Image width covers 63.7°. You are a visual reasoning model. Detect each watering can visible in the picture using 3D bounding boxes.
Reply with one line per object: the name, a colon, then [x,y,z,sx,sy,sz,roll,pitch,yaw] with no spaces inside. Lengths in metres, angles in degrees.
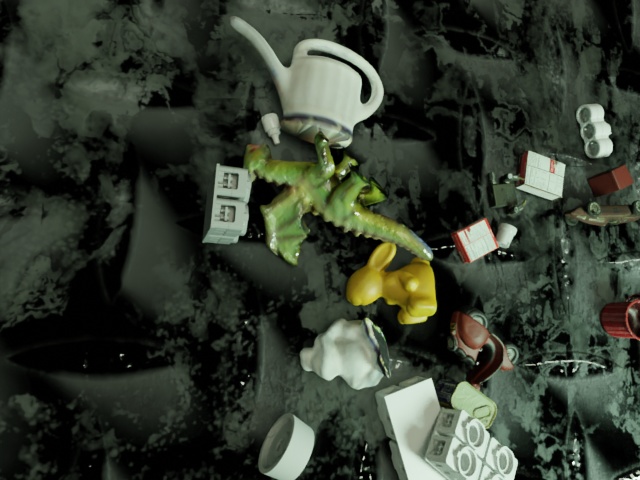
watering can: [-0.033,-0.313,1.049,0.347,0.103,0.227,13,77,-18]

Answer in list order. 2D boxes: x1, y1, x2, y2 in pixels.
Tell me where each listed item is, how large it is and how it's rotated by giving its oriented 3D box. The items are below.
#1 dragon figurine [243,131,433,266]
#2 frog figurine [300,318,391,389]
dragon figurine: [0.003,-0.051,1.008,0.241,0.122,0.411,-41,85,11]
frog figurine: [0.048,0.224,0.993,0.158,0.124,0.137,-22,97,16]
